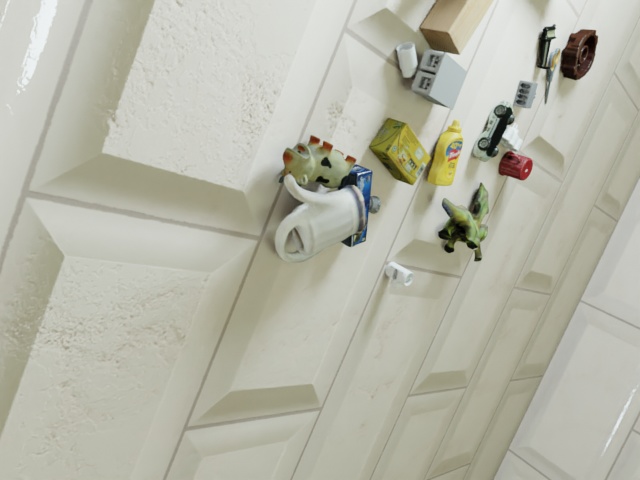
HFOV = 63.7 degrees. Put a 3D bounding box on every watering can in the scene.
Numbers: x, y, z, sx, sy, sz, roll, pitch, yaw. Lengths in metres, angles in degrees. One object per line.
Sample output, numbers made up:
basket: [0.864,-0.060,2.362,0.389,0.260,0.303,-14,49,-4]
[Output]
watering can: [0.003,-0.058,1.148,0.226,0.105,0.340,-25,154,-19]

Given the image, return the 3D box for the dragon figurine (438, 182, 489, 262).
dragon figurine: [0.494,-0.086,1.708,0.247,0.122,0.402,-62,144,-25]
